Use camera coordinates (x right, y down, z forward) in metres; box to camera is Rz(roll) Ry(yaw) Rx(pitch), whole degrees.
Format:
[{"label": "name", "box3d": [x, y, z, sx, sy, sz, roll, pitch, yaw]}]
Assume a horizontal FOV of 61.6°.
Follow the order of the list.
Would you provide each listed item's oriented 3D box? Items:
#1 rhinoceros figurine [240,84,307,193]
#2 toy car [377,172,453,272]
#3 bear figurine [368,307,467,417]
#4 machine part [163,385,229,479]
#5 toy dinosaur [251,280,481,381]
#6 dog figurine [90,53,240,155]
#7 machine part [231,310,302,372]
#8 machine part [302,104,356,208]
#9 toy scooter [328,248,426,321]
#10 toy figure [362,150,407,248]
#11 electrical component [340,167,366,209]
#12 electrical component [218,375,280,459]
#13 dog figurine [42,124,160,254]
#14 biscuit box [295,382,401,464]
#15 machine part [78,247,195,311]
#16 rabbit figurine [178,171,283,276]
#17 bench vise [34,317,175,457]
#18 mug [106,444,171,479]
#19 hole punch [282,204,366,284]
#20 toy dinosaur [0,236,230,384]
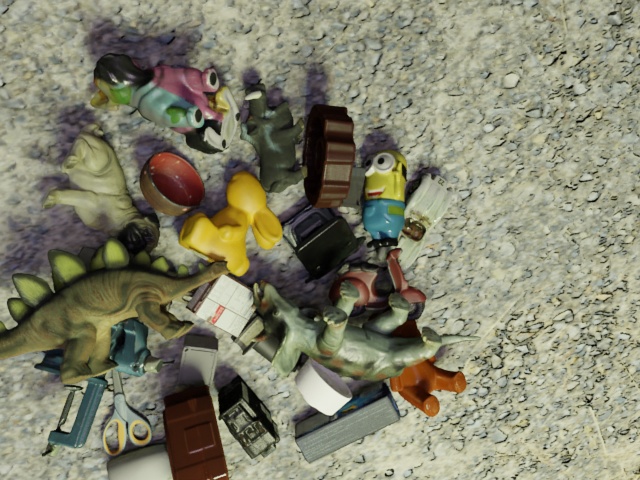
[{"label": "rhinoceros figurine", "box3d": [-0.083, -0.177, 0.940, 0.112, 0.073, 0.190, -12, 93, -9]}, {"label": "toy car", "box3d": [0.180, -0.033, 1.023, 0.073, 0.056, 0.201, 31, 92, -14]}, {"label": "bear figurine", "box3d": [0.181, 0.214, 1.028, 0.120, 0.132, 0.195, -26, 108, -31]}, {"label": "machine part", "box3d": [-0.209, 0.368, 0.914, 0.087, 0.201, 0.201, -12, 56, -15]}, {"label": "toy dinosaur", "box3d": [0.069, 0.183, 0.934, 0.405, 0.131, 0.192, 21, 127, -15]}, {"label": "dog figurine", "box3d": [-0.263, -0.229, 0.887, 0.219, 0.191, 0.108, 14, 76, 16]}, {"label": "machine part", "box3d": [-0.096, 0.201, 1.015, 0.139, 0.039, 0.084, 41, 81, -12]}, {"label": "machine part", "box3d": [0.014, -0.141, 0.915, 0.056, 0.179, 0.179, 2, 98, -14]}, {"label": "toy scooter", "box3d": [0.102, 0.075, 0.985, 0.184, 0.075, 0.135, 3, 112, 17]}, {"label": "toy figure", "box3d": [0.118, -0.075, 0.980, 0.082, 0.089, 0.180, -2, 86, 17]}, {"label": "electrical component", "box3d": [0.051, -0.118, 0.978, 0.048, 0.075, 0.119, 6, 94, -12]}, {"label": "electrical component", "box3d": [-0.129, 0.330, 0.986, 0.058, 0.115, 0.134, -36, 101, -2]}, {"label": "dog figurine", "box3d": [-0.341, -0.080, 0.904, 0.190, 0.121, 0.172, 26, 96, -28]}, {"label": "biscuit box", "box3d": [0.053, 0.351, 1.036, 0.203, 0.059, 0.062, -27, 102, 5]}, {"label": "machine part", "box3d": [-0.335, 0.071, 0.927, 0.243, 0.079, 0.079, 17, 95, -13]}, {"label": "rabbit figurine", "box3d": [-0.143, -0.035, 0.933, 0.162, 0.122, 0.173, 26, 74, -7]}, {"label": "bench vise", "box3d": [-0.384, 0.241, 0.900, 0.224, 0.128, 0.240, 15, 71, -1]}, {"label": "mug", "box3d": [-0.319, 0.432, 0.983, 0.107, 0.081, 0.109, -23, 96, -17]}, {"label": "hole punch", "box3d": [-0.002, -0.003, 0.986, 0.142, 0.092, 0.115, -39, 138, -6]}, {"label": "toy dinosaur", "box3d": [-0.367, 0.113, 0.825, 0.471, 0.105, 0.198, -23, 80, -12]}]
